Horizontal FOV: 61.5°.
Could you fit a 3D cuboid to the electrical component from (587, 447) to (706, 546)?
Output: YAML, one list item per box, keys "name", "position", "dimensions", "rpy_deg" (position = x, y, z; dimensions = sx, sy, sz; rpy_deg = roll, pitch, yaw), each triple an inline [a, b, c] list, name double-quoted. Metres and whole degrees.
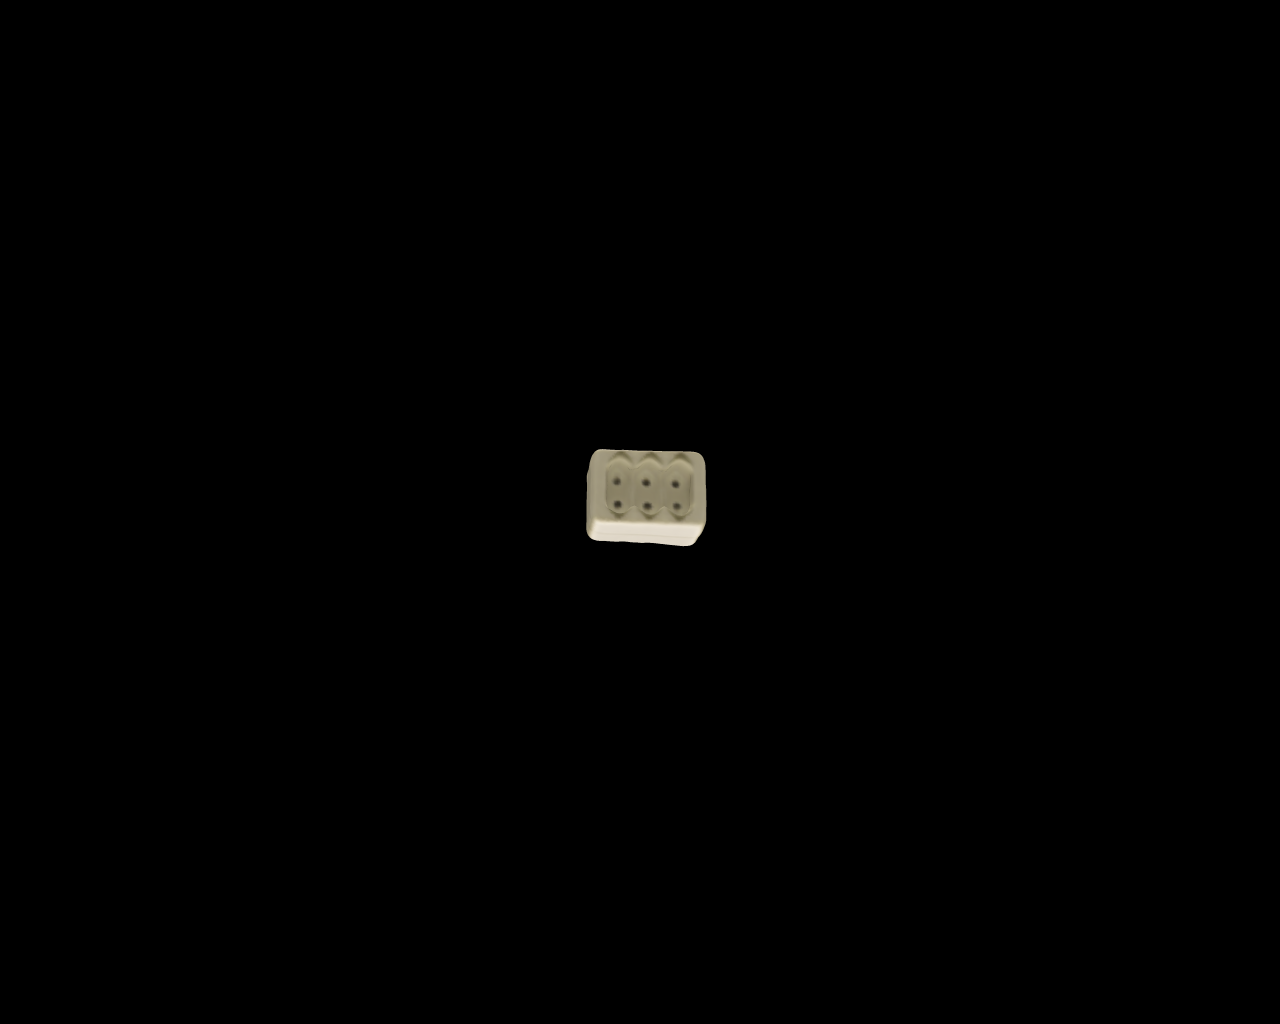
- name: "electrical component"
  position: [0.001, -0.003, 0.650]
  dimensions: [0.066, 0.047, 0.076]
  rpy_deg: [2, -19, -7]
